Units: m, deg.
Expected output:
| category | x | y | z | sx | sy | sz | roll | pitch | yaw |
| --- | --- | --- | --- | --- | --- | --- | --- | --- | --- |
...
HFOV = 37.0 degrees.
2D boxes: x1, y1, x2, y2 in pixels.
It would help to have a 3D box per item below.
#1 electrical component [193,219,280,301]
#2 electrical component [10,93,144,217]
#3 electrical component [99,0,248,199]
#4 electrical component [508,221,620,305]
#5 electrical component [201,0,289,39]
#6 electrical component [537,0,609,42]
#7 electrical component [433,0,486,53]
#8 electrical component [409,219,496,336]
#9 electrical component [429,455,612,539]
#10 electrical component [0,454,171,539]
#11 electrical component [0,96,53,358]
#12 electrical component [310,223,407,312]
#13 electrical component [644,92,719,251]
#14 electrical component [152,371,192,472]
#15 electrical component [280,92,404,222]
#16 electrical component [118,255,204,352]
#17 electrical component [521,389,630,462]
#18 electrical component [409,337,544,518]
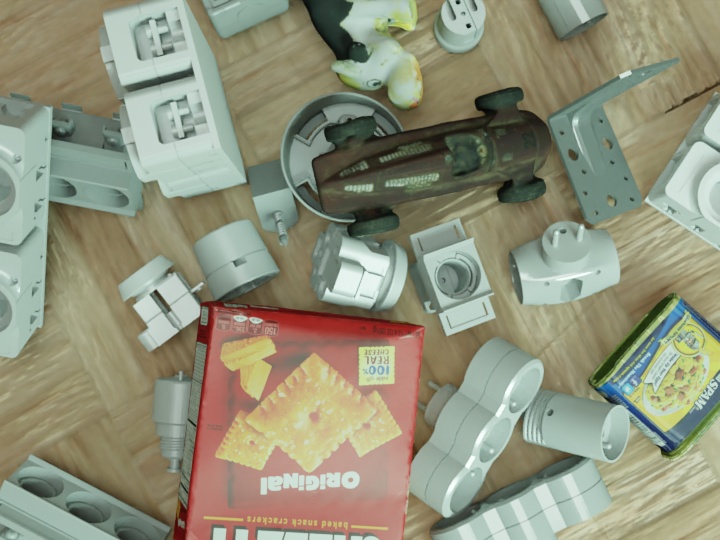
| category | x | y | z | sx | sy | sz | roll | pitch | yaw |
| --- | --- | --- | --- | --- | --- | --- | --- | --- | --- |
| electrical component | -0.097 | -0.008 | 0.831 | 0.055 | 0.055 | 0.047 | -27 | 84 | -2 |
| electrical component | -0.227 | -0.089 | 0.827 | 0.121 | 0.078 | 0.063 | 11 | 66 | 0 |
| electrical component | -0.131 | -0.116 | 0.769 | 0.060 | 0.186 | 0.105 | -15 | 88 | -1 |
| electrical component | 0.157 | -0.011 | 0.823 | 0.077 | 0.079 | 0.043 | -12 | 60 | -1 |
| electrical component | -0.103 | -0.239 | 0.841 | 0.062 | 0.061 | 0.096 | -24 | 81 | 0 |
| electrical component | 0.158 | -0.227 | 0.849 | 0.043 | 0.043 | 0.081 | -28 | 88 | -2 |
| electrical component | 0.079 | -0.195 | 0.845 | 0.040 | 0.046 | 0.040 | 0 | 87 | -1 |
| electrical component | 0.067 | 0.007 | 0.826 | 0.042 | 0.064 | 0.081 | -19 | 88 | -13 |
| electrical component | 0.130 | 0.203 | 0.824 | 0.138 | 0.052 | 0.073 | -25 | 88 | -2 |
| electrical component | -0.215 | 0.201 | 0.814 | 0.121 | 0.078 | 0.063 | 27 | 109 | 1 |
| electrical component | -0.290 | -0.033 | 0.783 | 0.105 | 0.060 | 0.186 | 11 | 118 | 0 |
| electrical component | 0.000 | 0.000 | 0.825 | 0.057 | 0.078 | 0.058 | 15 | 106 | -19 |
| electrical component | 0.335 | -0.049 | 0.834 | 0.186 | 0.060 | 0.105 | 33 | 87 | 1 |
| electrical component | -0.141 | 0.116 | 0.831 | 0.040 | 0.040 | 0.078 | 4 | 88 | 0 |
| electrical component | -0.010 | -0.084 | 0.830 | 0.099 | 0.064 | 0.099 | 0 | 87 | -1 |
| electrical component | -0.154 | 0.022 | 0.834 | 0.066 | 0.048 | 0.055 | -37 | 96 | -2 |
| electrical component | 0.159 | 0.117 | 0.823 | 0.081 | 0.043 | 0.043 | 8 | 86 | 41 |
| electrical component | 0.075 | 0.112 | 0.829 | 0.074 | 0.052 | 0.138 | 31 | 90 | 33 |
